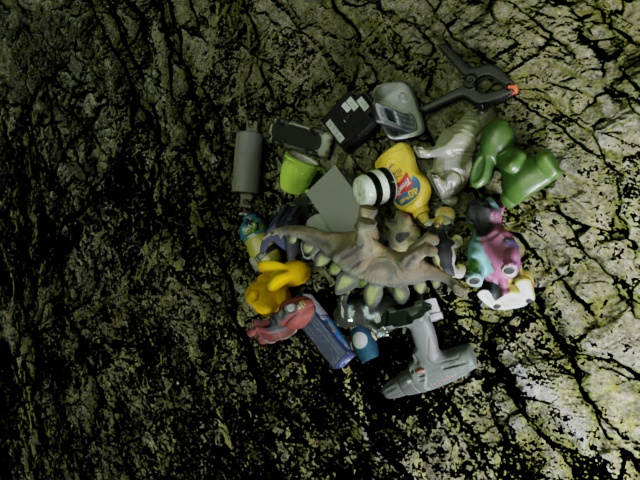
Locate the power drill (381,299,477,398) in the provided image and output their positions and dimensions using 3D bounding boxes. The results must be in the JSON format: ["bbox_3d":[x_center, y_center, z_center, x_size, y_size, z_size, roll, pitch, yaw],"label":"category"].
[{"bbox_3d":[0.205,0.242,1.165,0.232,0.086,0.207,-20,104,21],"label":"power drill"}]

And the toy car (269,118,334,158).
[{"bbox_3d":[-0.053,-0.269,1.413,0.202,0.056,0.073,22,104,31],"label":"toy car"}]

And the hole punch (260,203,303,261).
[{"bbox_3d":[-0.098,-0.024,1.359,0.092,0.142,0.115,10,127,17],"label":"hole punch"}]

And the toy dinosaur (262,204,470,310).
[{"bbox_3d":[0.090,0.033,1.155,0.472,0.105,0.198,25,116,18],"label":"toy dinosaur"}]

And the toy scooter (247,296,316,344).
[{"bbox_3d":[-0.102,0.197,1.289,0.184,0.135,0.075,-39,66,21],"label":"toy scooter"}]

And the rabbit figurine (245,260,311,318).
[{"bbox_3d":[-0.107,0.105,1.376,0.173,0.162,0.122,-35,56,5],"label":"rabbit figurine"}]

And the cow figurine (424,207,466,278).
[{"bbox_3d":[0.266,0.007,1.179,0.068,0.098,0.167,-10,81,36],"label":"cow figurine"}]

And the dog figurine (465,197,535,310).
[{"bbox_3d":[0.366,0.014,1.123,0.108,0.191,0.219,-23,41,31],"label":"dog figurine"}]

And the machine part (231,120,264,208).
[{"bbox_3d":[-0.200,-0.210,1.482,0.079,0.079,0.243,5,89,31],"label":"machine part"}]

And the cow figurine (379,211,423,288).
[{"bbox_3d":[0.161,0.024,1.237,0.127,0.085,0.194,16,110,-7],"label":"cow figurine"}]

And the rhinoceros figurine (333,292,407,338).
[{"bbox_3d":[0.125,0.169,1.237,0.190,0.073,0.112,3,63,5],"label":"rhinoceros figurine"}]

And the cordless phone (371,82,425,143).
[{"bbox_3d":[0.153,-0.300,1.219,0.089,0.184,0.146,-23,75,32],"label":"cordless phone"}]

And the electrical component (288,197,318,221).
[{"bbox_3d":[-0.044,-0.080,1.412,0.094,0.021,0.063,-2,85,30],"label":"electrical component"}]

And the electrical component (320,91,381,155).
[{"bbox_3d":[0.085,-0.298,1.332,0.134,0.058,0.115,-40,70,22],"label":"electrical component"}]

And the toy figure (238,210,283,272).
[{"bbox_3d":[-0.163,0.002,1.443,0.089,0.082,0.180,-30,70,28],"label":"toy figure"}]

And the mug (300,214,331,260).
[{"bbox_3d":[-0.003,-0.004,1.355,0.109,0.080,0.107,-32,59,31],"label":"mug"}]

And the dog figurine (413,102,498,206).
[{"bbox_3d":[0.321,-0.187,1.171,0.191,0.121,0.172,-26,107,9],"label":"dog figurine"}]

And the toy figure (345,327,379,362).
[{"bbox_3d":[0.093,0.214,1.290,0.064,0.057,0.154,-19,71,-12],"label":"toy figure"}]

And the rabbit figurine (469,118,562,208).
[{"bbox_3d":[0.387,-0.162,1.105,0.159,0.121,0.170,-39,76,30],"label":"rabbit figurine"}]

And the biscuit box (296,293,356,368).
[{"bbox_3d":[0.004,0.224,1.337,0.063,0.059,0.203,-50,64,17],"label":"biscuit box"}]
